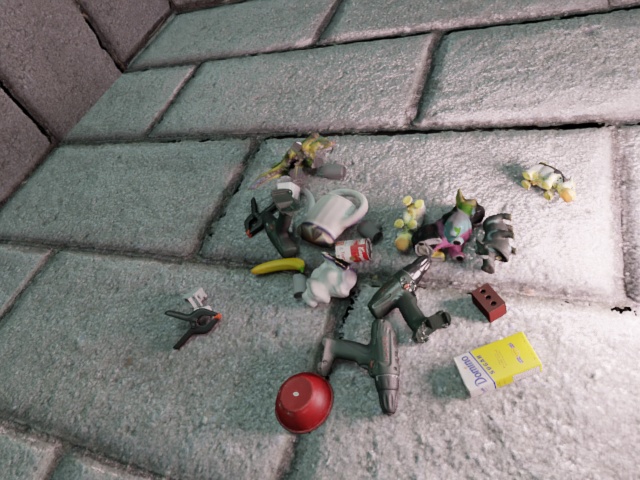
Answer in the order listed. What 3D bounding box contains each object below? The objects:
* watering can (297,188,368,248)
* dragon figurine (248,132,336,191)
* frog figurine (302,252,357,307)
[{"bbox_3d":[0.005,-0.085,1.697,0.349,0.102,0.228,12,56,48],"label":"watering can"},{"bbox_3d":[-0.110,-0.284,1.905,0.413,0.121,0.242,-30,9,-16],"label":"dragon figurine"},{"bbox_3d":[0.028,0.130,1.499,0.139,0.122,0.159,29,98,29],"label":"frog figurine"}]
